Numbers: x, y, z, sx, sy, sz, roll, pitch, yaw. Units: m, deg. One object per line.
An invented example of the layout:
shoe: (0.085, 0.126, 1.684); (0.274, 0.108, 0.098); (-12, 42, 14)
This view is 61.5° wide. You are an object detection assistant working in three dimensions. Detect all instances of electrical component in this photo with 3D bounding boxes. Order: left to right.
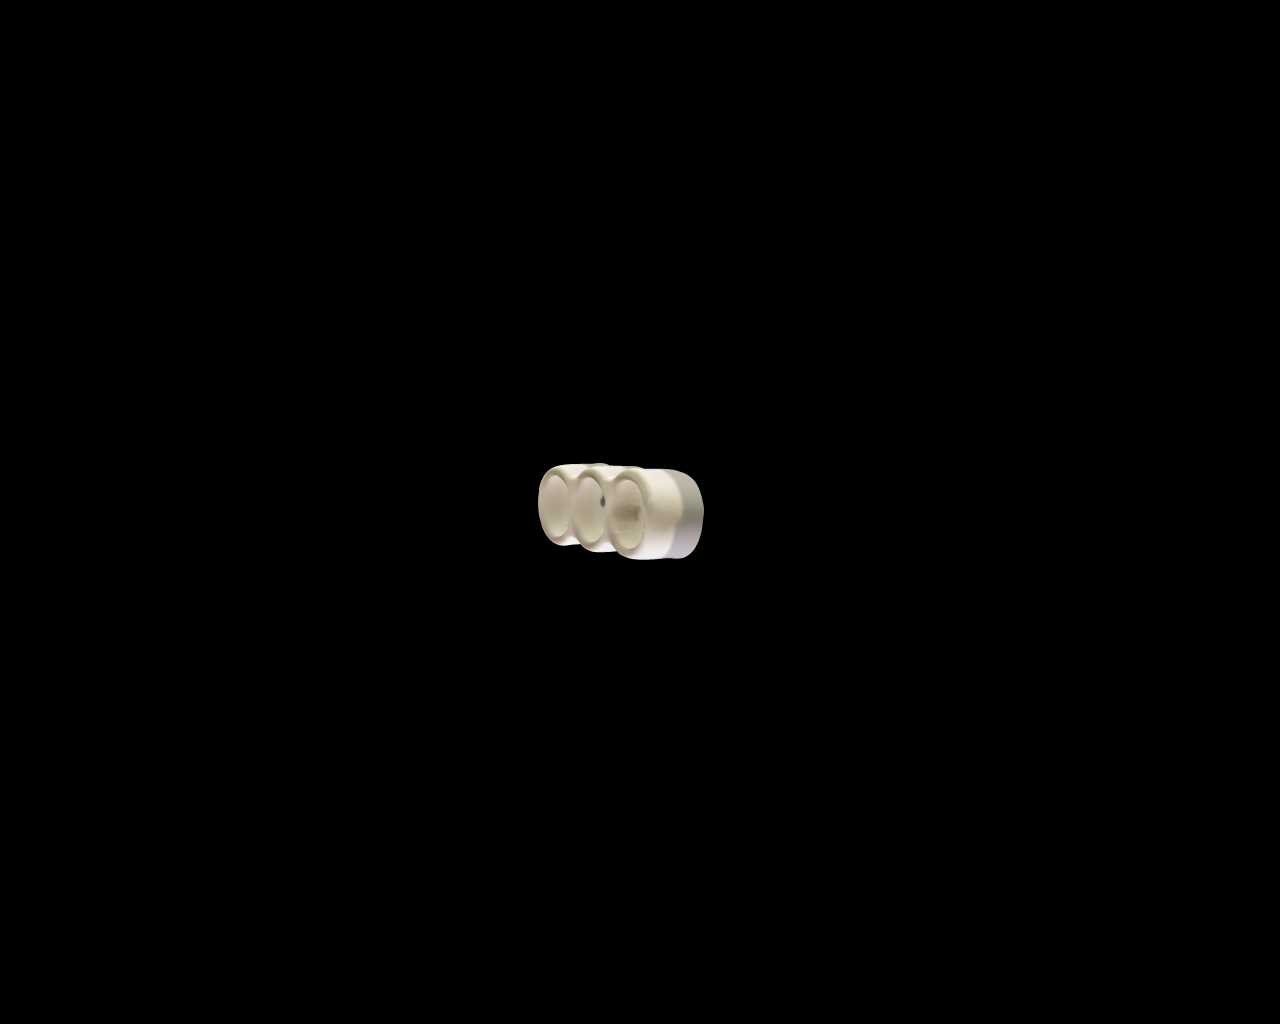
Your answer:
electrical component: (0.001, -0.003, 0.650); (0.074, 0.052, 0.138); (-3, 6, -32)
